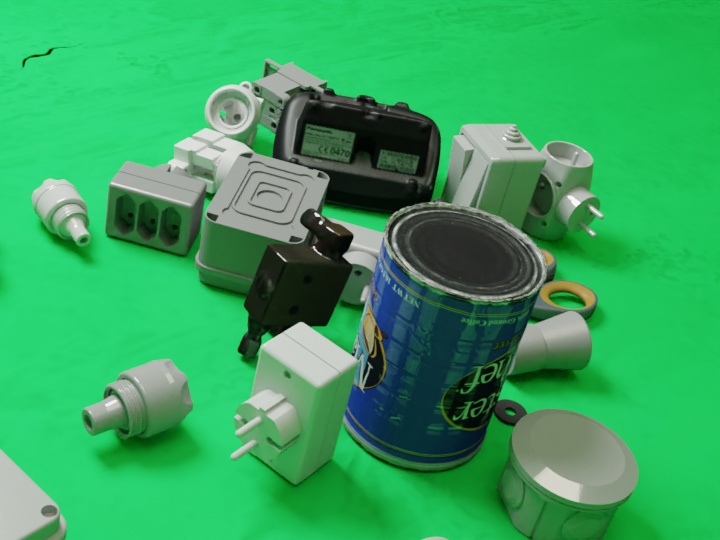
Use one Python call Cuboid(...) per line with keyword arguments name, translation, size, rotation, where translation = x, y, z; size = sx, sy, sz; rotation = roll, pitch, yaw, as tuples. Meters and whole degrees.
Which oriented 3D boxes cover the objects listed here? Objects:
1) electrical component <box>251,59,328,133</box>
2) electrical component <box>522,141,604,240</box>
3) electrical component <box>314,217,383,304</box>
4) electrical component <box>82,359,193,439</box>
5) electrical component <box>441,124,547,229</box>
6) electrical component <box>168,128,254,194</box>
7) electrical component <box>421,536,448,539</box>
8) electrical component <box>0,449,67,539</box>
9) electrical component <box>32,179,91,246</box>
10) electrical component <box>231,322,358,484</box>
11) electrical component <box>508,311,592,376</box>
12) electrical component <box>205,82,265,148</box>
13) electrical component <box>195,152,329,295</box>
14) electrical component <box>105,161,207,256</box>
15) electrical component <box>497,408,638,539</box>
Cuboid(name="electrical component", translation=(-0.070, -0.161, 1.017), size=(0.081, 0.042, 0.064), rotation=(32, 40, 25))
Cuboid(name="electrical component", translation=(0.181, -0.059, 0.932), size=(0.044, 0.077, 0.079), rotation=(-12, 43, -34))
Cuboid(name="electrical component", translation=(0.000, 0.000, 0.813), size=(0.077, 0.044, 0.079), rotation=(16, 35, 2))
Cuboid(name="electrical component", translation=(-0.136, 0.081, 0.650), size=(0.062, 0.043, 0.043), rotation=(-19, 46, -37))
Cuboid(name="electrical component", translation=(0.111, -0.082, 0.922), size=(0.061, 0.096, 0.061), rotation=(-4, 38, -24))
Cuboid(name="electrical component", translation=(-0.118, -0.086, 0.892), size=(0.055, 0.048, 0.066), rotation=(20, 34, 22))
Cuboid(name="electrical component", translation=(0.032, 0.187, 0.561), size=(0.079, 0.044, 0.077), rotation=(-6, 40, -27))
Cuboid(name="electrical component", translation=(-0.212, 0.127, 0.546), size=(0.113, 0.057, 0.078), rotation=(34, 39, 26))
Cuboid(name="electrical component", translation=(-0.218, -0.040, 0.799), size=(0.035, 0.035, 0.061), rotation=(-14, 46, -35))
Cuboid(name="electrical component", translation=(-0.049, 0.087, 0.637), size=(0.047, 0.083, 0.076), rotation=(32, 38, 24))
Cuboid(name="electrical component", translation=(0.130, 0.056, 0.785), size=(0.065, 0.044, 0.044), rotation=(-7, 40, -21))
Cuboid(name="electrical component", translation=(-0.109, -0.135, 0.943), size=(0.048, 0.066, 0.055), rotation=(16, 1, 1))
Cuboid(name="electrical component", translation=(-0.073, -0.033, 0.822), size=(0.078, 0.057, 0.113), rotation=(15, 35, 1))
Cuboid(name="electrical component", translation=(-0.152, -0.057, 0.835), size=(0.066, 0.047, 0.076), rotation=(15, 35, 1))
Cuboid(name="electrical component", translation=(0.128, 0.129, 0.671), size=(0.080, 0.051, 0.080), rotation=(10, 35, -7))
